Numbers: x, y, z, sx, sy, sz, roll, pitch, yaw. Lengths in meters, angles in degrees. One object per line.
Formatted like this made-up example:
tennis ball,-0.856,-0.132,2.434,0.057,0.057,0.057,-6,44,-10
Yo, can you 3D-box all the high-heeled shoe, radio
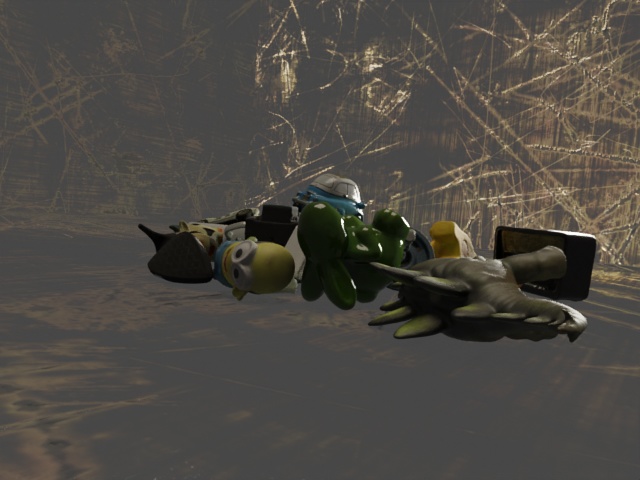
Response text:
high-heeled shoe,-0.216,0.042,0.897,0.249,0.086,0.145,32,-10,43
radio,0.445,0.044,1.094,0.073,0.131,0.230,4,4,-15

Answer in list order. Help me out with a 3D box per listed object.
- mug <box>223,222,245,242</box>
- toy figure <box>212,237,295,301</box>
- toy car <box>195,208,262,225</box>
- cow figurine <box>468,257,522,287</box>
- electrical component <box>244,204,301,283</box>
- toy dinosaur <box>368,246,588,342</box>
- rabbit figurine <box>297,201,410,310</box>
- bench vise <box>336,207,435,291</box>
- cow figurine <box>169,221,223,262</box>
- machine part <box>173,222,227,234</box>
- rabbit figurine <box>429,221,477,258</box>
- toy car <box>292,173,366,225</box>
mug,-0.127,-0.002,1.031,0.107,0.081,0.109,-14,-42,13
toy figure,-0.102,0.035,0.777,0.089,0.082,0.180,-15,4,-24
toy car,-0.232,-0.025,1.324,0.202,0.073,0.056,-14,20,5
cow figurine,0.303,0.070,1.025,0.167,0.068,0.098,5,-3,-25
electrical component,-0.074,0.005,0.946,0.115,0.134,0.058,4,2,20
toy dinosaur,0.164,0.066,0.592,0.199,0.105,0.471,-3,-4,-14
rabbit figurine,0.023,0.015,0.754,0.121,0.159,0.170,6,-16,44
bench vise,0.110,0.018,0.953,0.224,0.129,0.240,24,-15,3
cow figurine,-0.254,0.005,1.107,0.127,0.085,0.195,11,4,-19
machine part,-0.228,0.002,1.256,0.243,0.079,0.079,5,3,2
rabbit figurine,0.240,0.035,1.167,0.173,0.122,0.162,-15,-10,30
toy car,0.026,-0.085,1.105,0.161,0.103,0.109,16,5,-43
